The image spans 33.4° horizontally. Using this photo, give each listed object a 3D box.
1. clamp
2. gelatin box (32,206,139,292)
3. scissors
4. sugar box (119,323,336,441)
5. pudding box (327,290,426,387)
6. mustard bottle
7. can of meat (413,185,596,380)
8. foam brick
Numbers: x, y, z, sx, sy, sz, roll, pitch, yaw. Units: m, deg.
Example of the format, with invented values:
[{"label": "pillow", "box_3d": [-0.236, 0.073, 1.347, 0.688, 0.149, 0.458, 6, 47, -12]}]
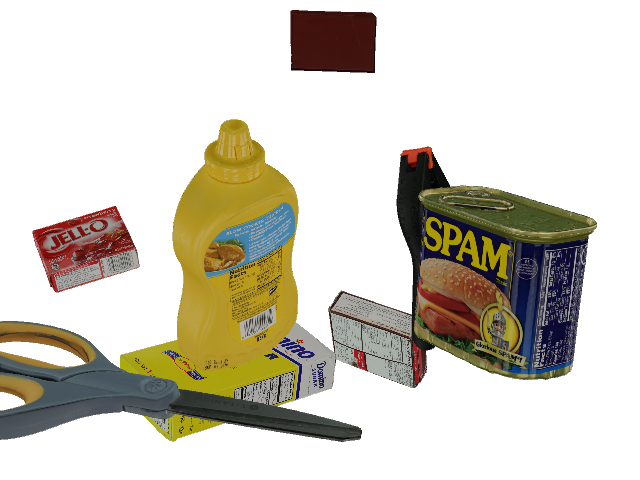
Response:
[{"label": "clamp", "box_3d": [0.095, 0.008, 0.924, 0.039, 0.171, 0.120, -12, 15, 26]}, {"label": "gelatin box", "box_3d": [-0.234, 0.008, 1.061, 0.089, 0.030, 0.073, -17, 43, -17]}, {"label": "scissors", "box_3d": [-0.092, 0.077, 0.480, 0.202, 0.016, 0.096, 15, 28, 26]}, {"label": "sugar box", "box_3d": [-0.082, 0.118, 0.965, 0.175, 0.048, 0.093, -16, 34, -35]}, {"label": "pudding box", "box_3d": [0.068, 0.116, 1.250, 0.114, 0.090, 0.039, 16, 46, 24]}, {"label": "mustard bottle", "box_3d": [-0.060, 0.000, 0.761, 0.096, 0.192, 0.058, -25, 46, -30]}, {"label": "can of meat", "box_3d": [0.097, 0.022, 0.589, 0.057, 0.084, 0.102, -8, 19, -33]}, {"label": "foam brick", "box_3d": [0.011, -0.181, 0.970, 0.078, 0.051, 0.053, 2, 16, -1]}]
